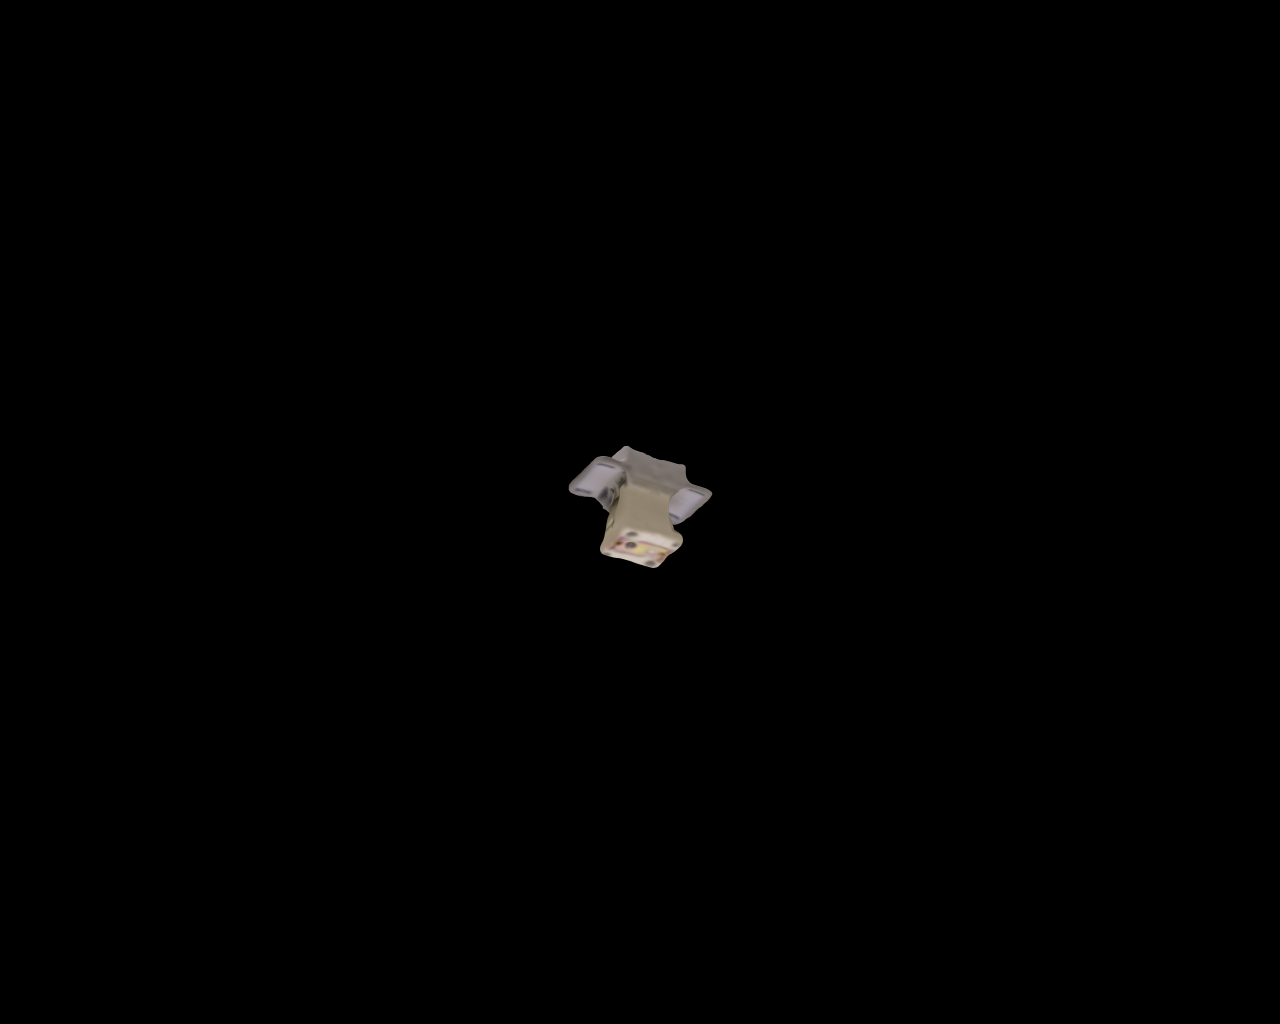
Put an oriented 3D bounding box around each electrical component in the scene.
[{"bbox_3d":[0.001,-0.003,0.650,0.081,0.064,0.042,17,-36,-24],"label":"electrical component"}]
